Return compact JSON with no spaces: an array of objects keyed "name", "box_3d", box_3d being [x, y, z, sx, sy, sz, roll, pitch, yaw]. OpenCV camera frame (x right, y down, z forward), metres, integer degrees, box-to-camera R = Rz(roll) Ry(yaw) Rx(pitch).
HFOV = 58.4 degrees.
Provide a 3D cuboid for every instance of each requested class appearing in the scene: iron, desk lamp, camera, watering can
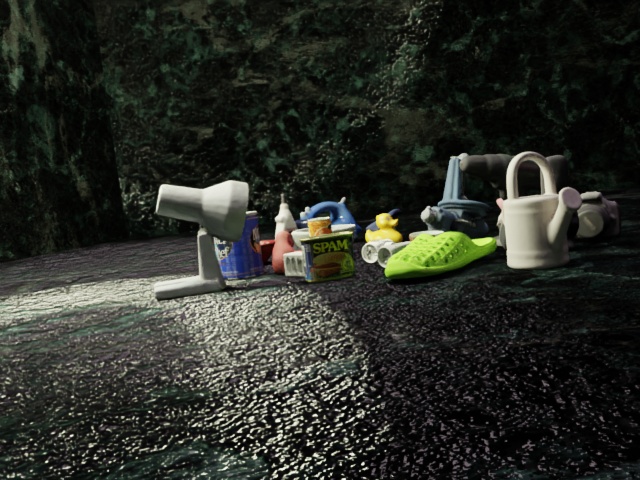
[{"name":"iron","box_3d":[0.007,-0.049,1.724,0.118,0.141,0.259,-2,7,44]},{"name":"desk lamp","box_3d":[-0.231,-0.007,1.115,0.203,0.213,0.117,-8,5,-17]},{"name":"camera","box_3d":[0.561,-0.049,1.224,0.142,0.101,0.137,-4,6,29]},{"name":"watering can","box_3d":[0.368,-0.053,0.967,0.101,0.194,0.172,-11,6,-40]}]

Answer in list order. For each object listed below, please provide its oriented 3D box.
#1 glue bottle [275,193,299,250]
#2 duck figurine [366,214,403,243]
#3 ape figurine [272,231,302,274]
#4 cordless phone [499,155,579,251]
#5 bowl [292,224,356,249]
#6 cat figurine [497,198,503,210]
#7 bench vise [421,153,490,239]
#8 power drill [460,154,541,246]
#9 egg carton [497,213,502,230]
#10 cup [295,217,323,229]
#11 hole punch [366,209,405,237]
[{"name":"glue bottle","box_3d":[-0.091,-0.039,1.544,0.037,0.173,0.078,-2,7,41]},{"name":"duck figurine","box_3d":[0.178,-0.031,1.615,0.104,0.086,0.078,-5,5,19]},{"name":"ape figurine","box_3d":[-0.074,0.025,1.246,0.076,0.092,0.077,-11,7,-43]},{"name":"cordless phone","box_3d":[0.428,-0.069,1.129,0.147,0.185,0.094,-7,5,-2]},{"name":"bowl","box_3d":[0.014,0.005,1.471,0.167,0.075,0.167,-6,5,1]},{"name":"cat figurine","box_3d":[0.546,-0.087,1.591,0.067,0.118,0.127,-8,5,-12]},{"name":"bench vise","box_3d":[0.323,-0.093,1.346,0.121,0.220,0.208,-3,6,33]},{"name":"power drill","box_3d":[0.425,-0.094,1.294,0.230,0.208,0.075,-8,5,-19]},{"name":"egg carton","box_3d":[0.518,-0.044,1.408,0.150,0.069,0.107,-7,5,-3]},{"name":"cup","box_3d":[-0.032,-0.012,1.612,0.117,0.095,0.092,-2,7,43]},{"name":"hole punch","box_3d":[0.191,-0.043,1.706,0.100,0.091,0.109,-4,5,25]}]
